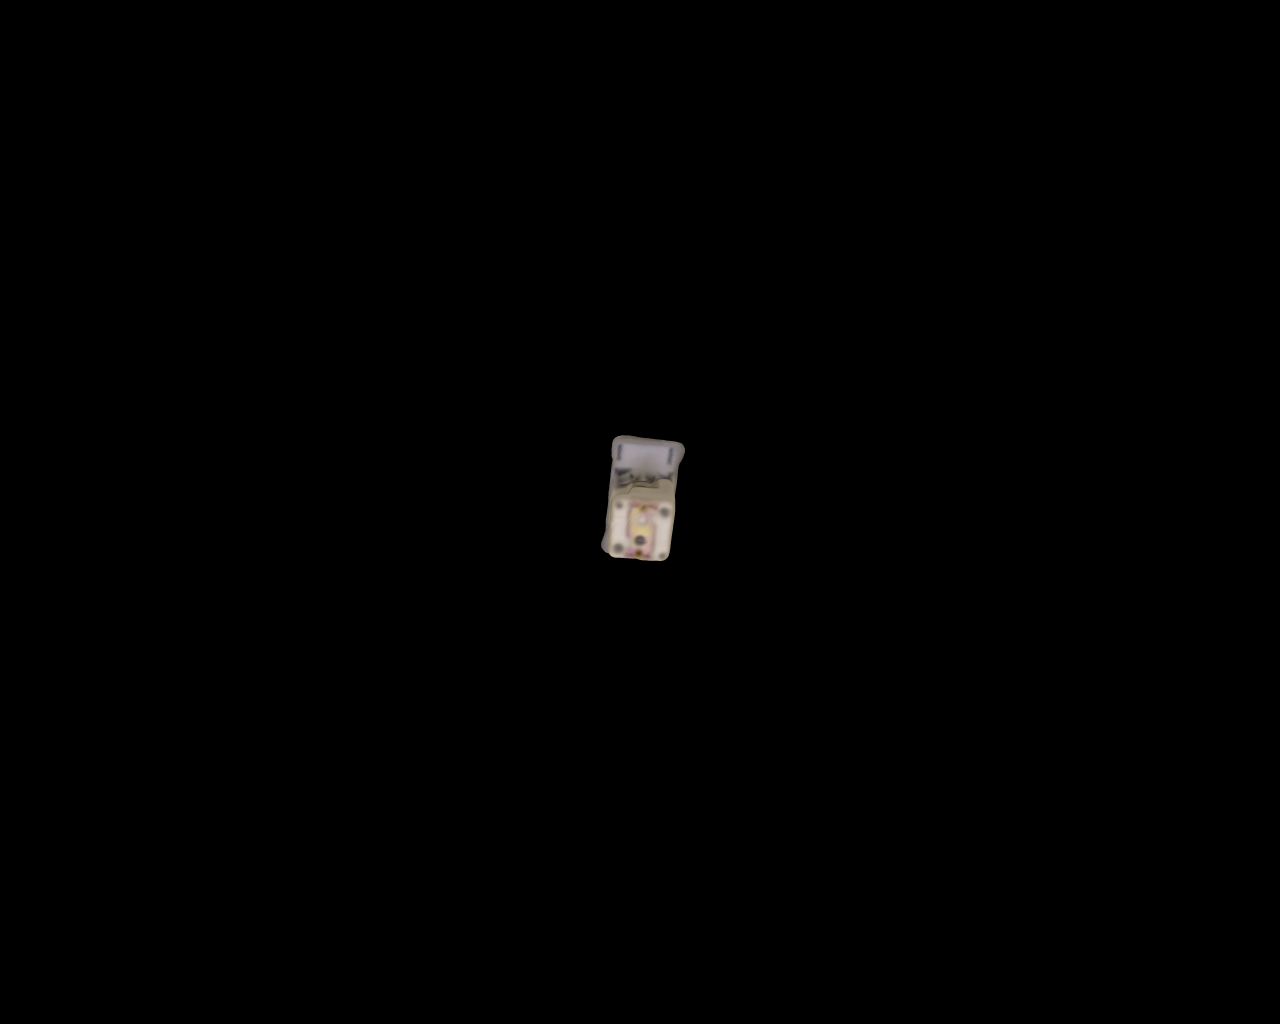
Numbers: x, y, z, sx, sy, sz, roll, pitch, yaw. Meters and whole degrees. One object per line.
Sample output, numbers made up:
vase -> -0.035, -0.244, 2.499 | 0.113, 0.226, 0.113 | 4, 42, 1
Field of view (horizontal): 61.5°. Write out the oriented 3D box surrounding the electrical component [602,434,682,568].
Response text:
electrical component -> 0.001, -0.003, 0.650 | 0.042, 0.080, 0.064 | 4, 28, -2
